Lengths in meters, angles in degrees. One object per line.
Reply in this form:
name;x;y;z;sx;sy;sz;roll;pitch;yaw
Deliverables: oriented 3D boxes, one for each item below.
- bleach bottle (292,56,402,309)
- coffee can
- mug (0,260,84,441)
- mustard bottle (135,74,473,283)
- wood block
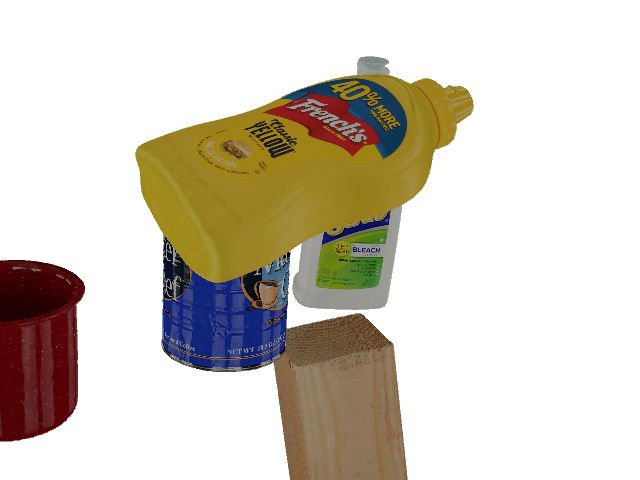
bleach bottle;0.032;-0.056;1.054;0.102;0.251;0.068;2;24;-7
coffee can;-0.074;0.019;0.847;0.103;0.140;0.103;3;20;-1
mug;-0.193;0.070;0.630;0.093;0.081;0.117;12;23;22
mustard bottle;0.003;-0.047;0.588;0.191;0.058;0.096;-23;44;-22
wood block;0.020;0.182;0.954;0.090;0.206;0.091;-11;18;-15
